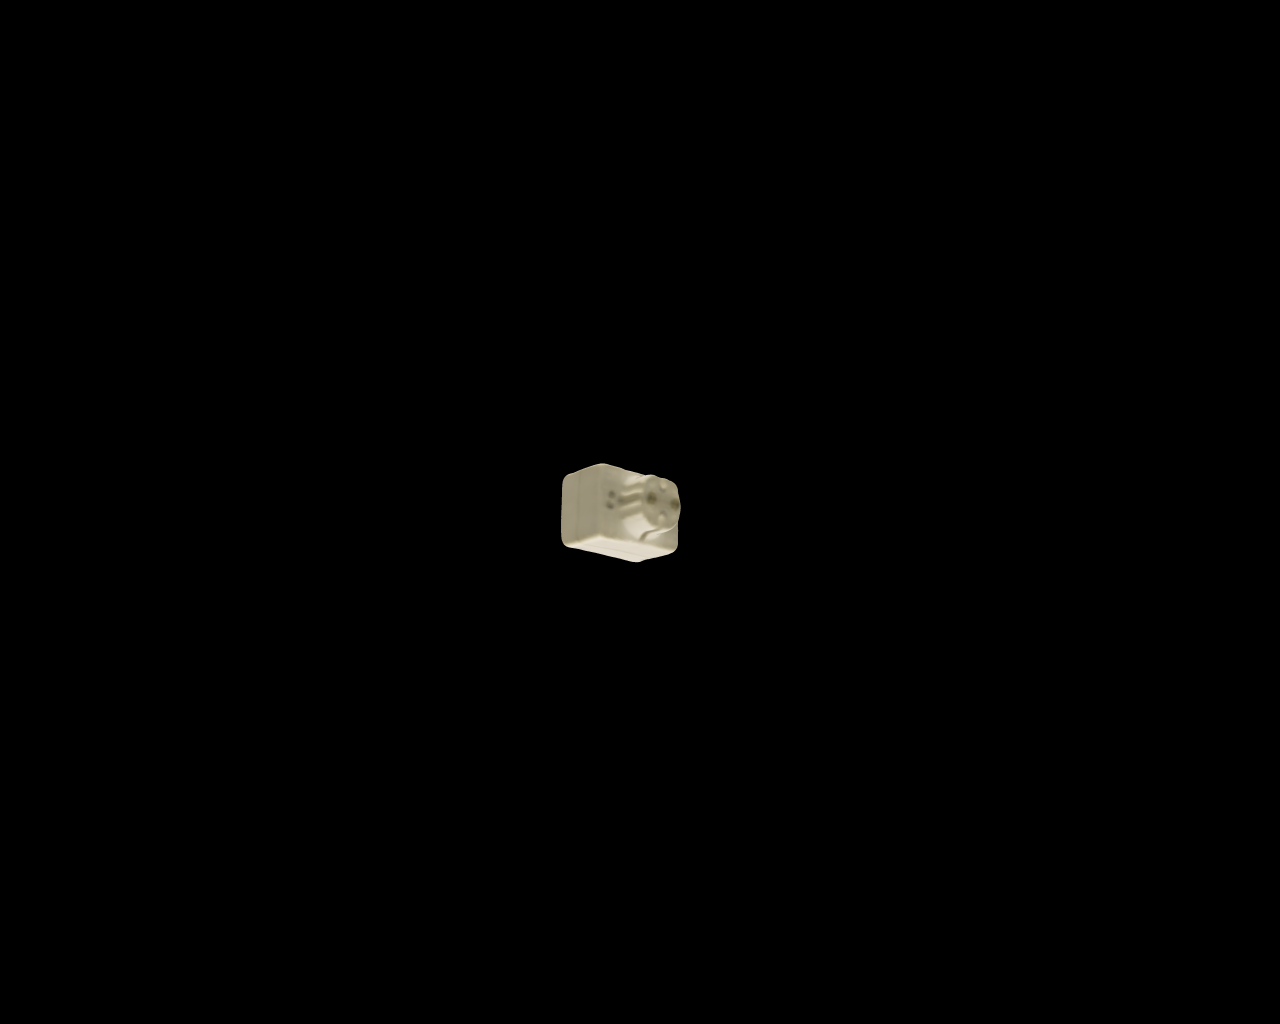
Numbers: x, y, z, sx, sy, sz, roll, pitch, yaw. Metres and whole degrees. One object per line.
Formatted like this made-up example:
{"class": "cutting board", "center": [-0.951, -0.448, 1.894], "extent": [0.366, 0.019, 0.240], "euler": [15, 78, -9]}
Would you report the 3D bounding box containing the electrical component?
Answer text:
{"class": "electrical component", "center": [0.001, -0.003, 0.650], "extent": [0.066, 0.047, 0.076], "euler": [14, -21, -40]}
